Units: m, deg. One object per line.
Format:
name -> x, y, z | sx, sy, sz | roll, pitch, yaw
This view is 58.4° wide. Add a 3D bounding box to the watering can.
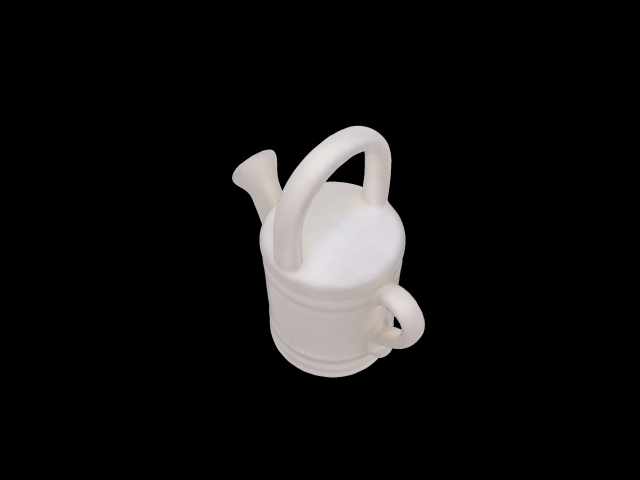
watering can -> 0.002, 0.003, 0.399 | 0.172, 0.194, 0.101 | 21, 53, 17
